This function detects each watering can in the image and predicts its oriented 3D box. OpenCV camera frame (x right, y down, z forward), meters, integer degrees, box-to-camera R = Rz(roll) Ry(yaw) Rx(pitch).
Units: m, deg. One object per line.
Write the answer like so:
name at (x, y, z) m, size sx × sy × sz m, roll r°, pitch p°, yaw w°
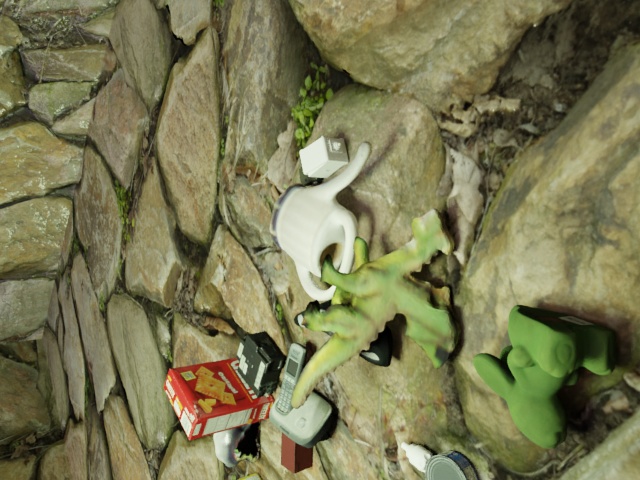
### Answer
watering can at (0.003, -0.052, 1.030) m, size 0.227 × 0.104 × 0.342 m, roll 32°, pitch 118°, yaw 43°

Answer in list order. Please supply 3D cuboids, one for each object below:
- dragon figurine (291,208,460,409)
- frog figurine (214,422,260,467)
dragon figurine at (0.110, 0.136, 0.868) m, size 0.244 × 0.122 × 0.409 m, roll 19°, pitch 95°, yaw 24°
frog figurine at (-0.236, 0.498, 1.310) m, size 0.159 × 0.124 × 0.136 m, roll -1°, pitch 109°, yaw 39°
